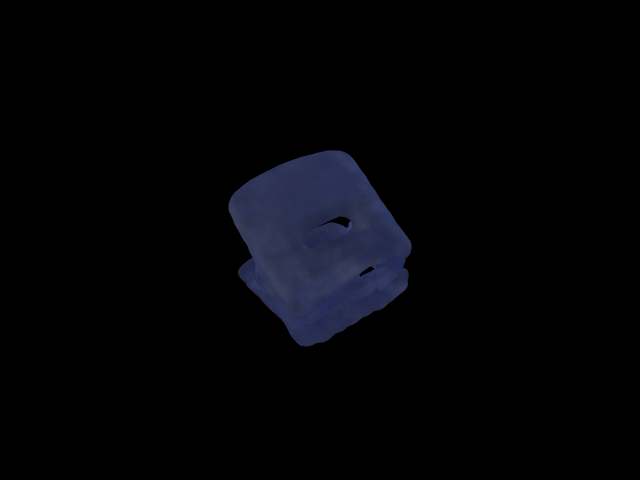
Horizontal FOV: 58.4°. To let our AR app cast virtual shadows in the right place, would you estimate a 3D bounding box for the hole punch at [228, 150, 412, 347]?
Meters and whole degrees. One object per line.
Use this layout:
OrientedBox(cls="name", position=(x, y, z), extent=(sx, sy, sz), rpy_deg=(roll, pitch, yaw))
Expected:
OrientedBox(cls="hole punch", position=(0.004, 0.001, 0.400), extent=(0.109, 0.091, 0.100), rpy_deg=(-27, 49, -26))
